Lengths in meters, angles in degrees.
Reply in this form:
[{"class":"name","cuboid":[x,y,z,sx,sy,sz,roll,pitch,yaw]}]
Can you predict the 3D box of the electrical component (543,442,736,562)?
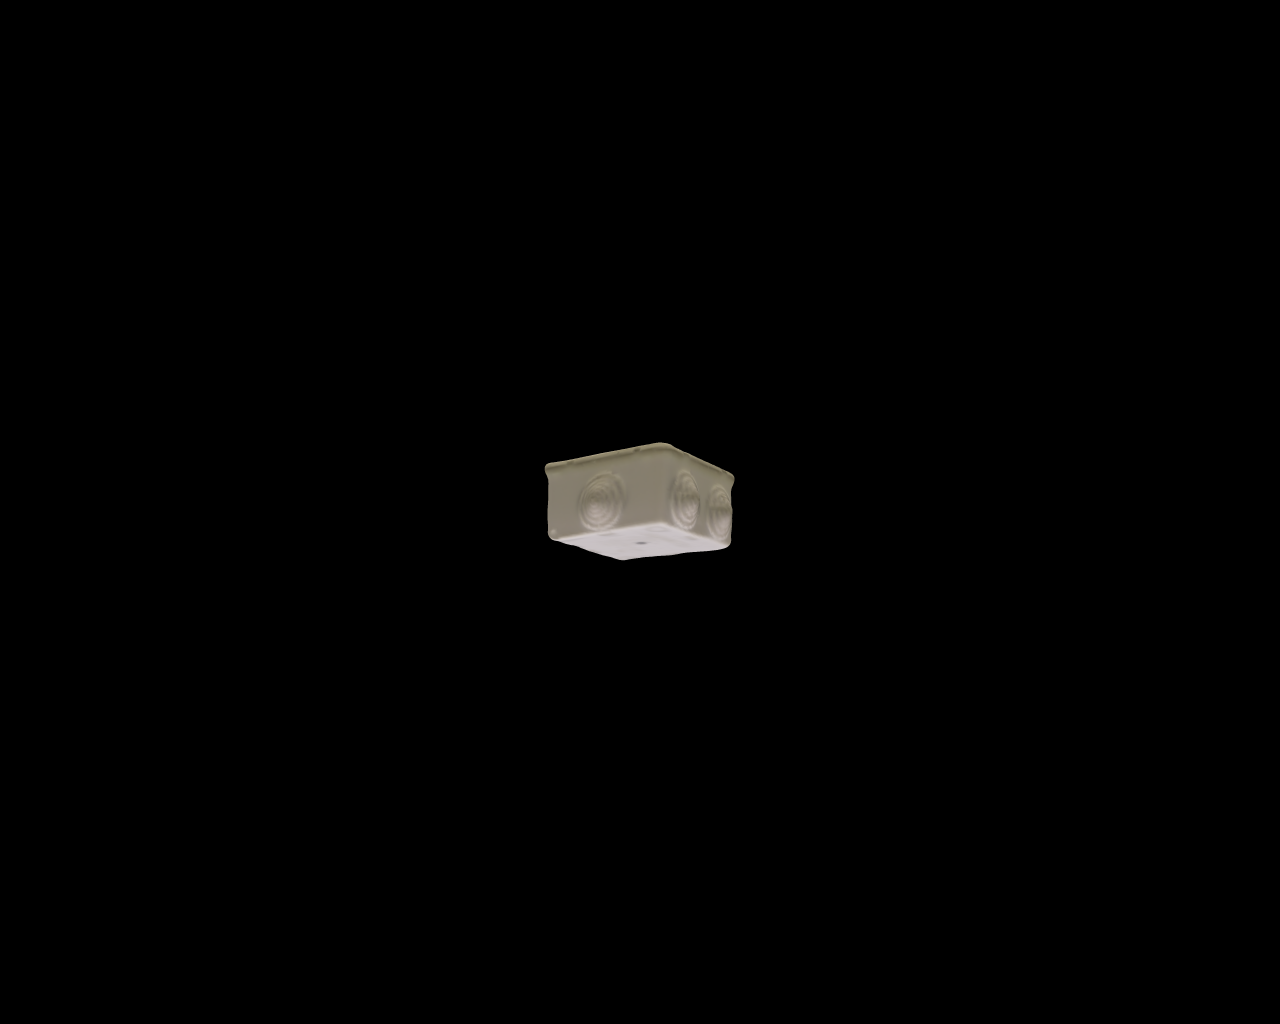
[{"class":"electrical component","cuboid":[0.001,-0.003,0.650,0.099,0.048,0.099,-8,-16,31]}]
